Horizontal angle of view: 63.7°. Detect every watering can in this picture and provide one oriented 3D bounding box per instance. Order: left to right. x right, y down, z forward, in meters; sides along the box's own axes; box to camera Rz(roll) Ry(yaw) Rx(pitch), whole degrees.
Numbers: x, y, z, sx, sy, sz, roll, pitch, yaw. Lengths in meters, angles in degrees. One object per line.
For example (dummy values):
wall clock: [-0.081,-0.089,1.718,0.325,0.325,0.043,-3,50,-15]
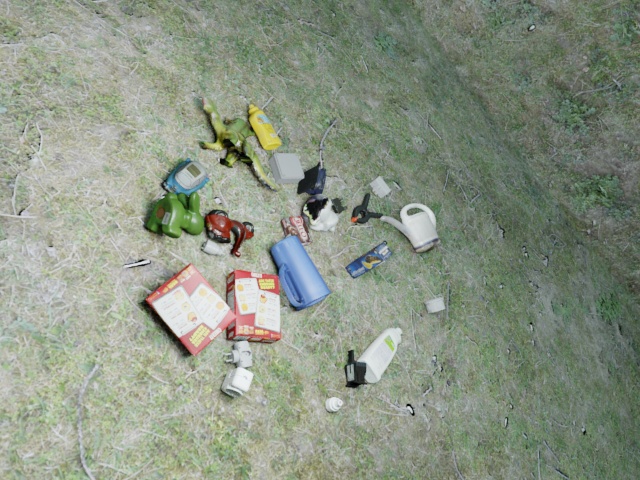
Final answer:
watering can: [0.407,-0.046,2.243,0.350,0.102,0.226,-16,77,-42]

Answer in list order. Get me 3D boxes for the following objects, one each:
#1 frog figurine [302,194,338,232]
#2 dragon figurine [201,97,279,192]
frog figurine: [0.006,-0.100,1.980,0.158,0.123,0.139,35,67,-64]
dragon figurine: [-0.287,-0.365,1.901,0.405,0.120,0.249,40,39,-25]
